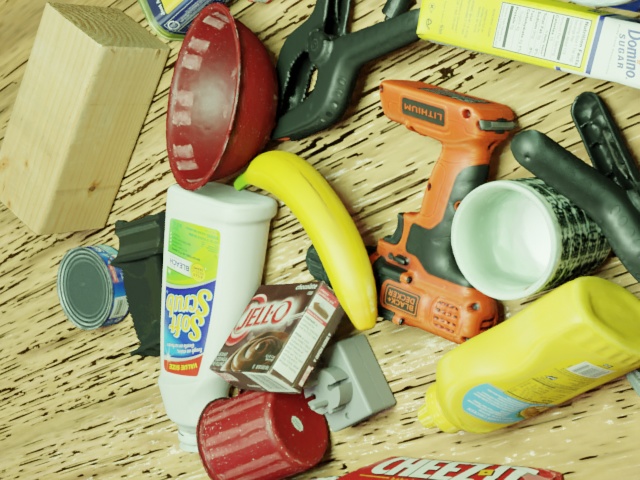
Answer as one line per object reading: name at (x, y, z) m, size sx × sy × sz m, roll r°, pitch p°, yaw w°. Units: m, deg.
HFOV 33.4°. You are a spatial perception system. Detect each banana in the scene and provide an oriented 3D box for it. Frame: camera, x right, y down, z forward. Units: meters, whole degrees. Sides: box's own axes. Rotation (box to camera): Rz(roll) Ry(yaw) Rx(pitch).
banana at (-0.005, -0.015, 0.852) m, size 0.198 × 0.037 × 0.070 m, roll 50°, pitch 144°, yaw 36°

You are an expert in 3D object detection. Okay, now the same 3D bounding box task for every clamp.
clamp at (0.009, -0.167, 0.868) m, size 0.210 × 0.036 × 0.164 m, roll -49°, pitch 51°, yaw 40°
clamp at (0.206, -0.028, 0.714) m, size 0.171 × 0.120 × 0.039 m, roll 48°, pitch 136°, yaw -2°

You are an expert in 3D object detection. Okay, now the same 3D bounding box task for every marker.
marker at (0.079, -0.222, 0.825) m, size 0.020 × 0.020 × 0.121 m, roll 40°, pitch 119°, yaw 27°

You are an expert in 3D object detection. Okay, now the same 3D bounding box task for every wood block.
wood block at (-0.237, -0.117, 1.042) m, size 0.090 × 0.090 × 0.206 m, roll 39°, pitch 118°, yaw 28°

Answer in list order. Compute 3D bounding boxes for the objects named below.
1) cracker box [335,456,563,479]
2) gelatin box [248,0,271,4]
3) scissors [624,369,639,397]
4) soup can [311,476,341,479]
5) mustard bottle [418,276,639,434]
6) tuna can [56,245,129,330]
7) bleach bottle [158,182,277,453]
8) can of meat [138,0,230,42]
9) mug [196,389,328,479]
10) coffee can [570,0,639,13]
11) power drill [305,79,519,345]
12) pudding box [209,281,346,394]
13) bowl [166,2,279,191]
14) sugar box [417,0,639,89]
cracker box at (0.059, 0.214, 0.772) m, size 0.164 × 0.213 × 0.072 m, roll -3°, pitch 92°, yaw 38°
gelatin box at (-0.044, -0.259, 0.910) m, size 0.073 × 0.030 × 0.089 m, roll -27°, pitch 79°, yaw 37°
scissors at (0.262, 0.184, 0.734) m, size 0.202 × 0.016 × 0.096 m, roll 43°, pitch 120°, yaw 26°
soup can at (-0.027, 0.237, 0.892) m, size 0.102 × 0.068 × 0.068 m, roll -9°, pitch 90°, yaw 4°
mustard bottle at (0.142, 0.094, 0.767) m, size 0.192 × 0.096 × 0.058 m, roll -37°, pitch 48°, yaw 39°
tuna can at (-0.230, 0.048, 1.093) m, size 0.086 × 0.033 × 0.086 m, roll 6°, pitch 99°, yaw 38°
bleach bottle at (-0.101, 0.078, 0.979) m, size 0.103 × 0.067 × 0.251 m, roll 17°, pitch 108°, yaw 37°
can of meat at (-0.122, -0.244, 0.957) m, size 0.084 × 0.057 × 0.102 m, roll -32°, pitch 76°, yaw 34°
mug at (-0.048, 0.160, 0.938) m, size 0.082 × 0.093 × 0.117 m, roll -27°, pitch 50°, yaw 32°
coffee can at (0.203, -0.190, 0.653) m, size 0.103 × 0.140 × 0.103 m, roll 6°, pitch 99°, yaw 38°
power drill at (0.070, -0.027, 0.835) m, size 0.185 × 0.057 × 0.188 m, roll 21°, pitch 110°, yaw 38°
pudding box at (-0.035, 0.081, 0.892) m, size 0.114 × 0.039 × 0.090 m, roll -5°, pitch 50°, yaw 57°
bowl at (-0.079, -0.119, 0.918) m, size 0.162 × 0.055 × 0.162 m, roll -22°, pitch 65°, yaw 60°
sugar box at (0.163, -0.139, 0.723) m, size 0.176 × 0.093 × 0.048 m, roll 18°, pitch 107°, yaw 34°
